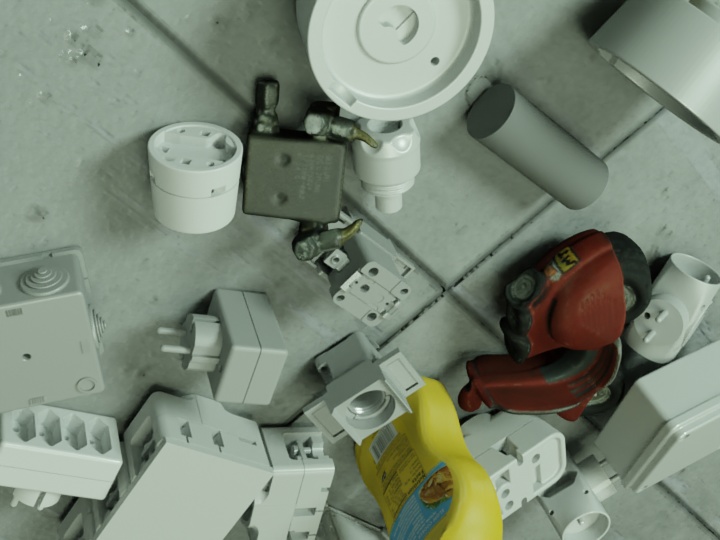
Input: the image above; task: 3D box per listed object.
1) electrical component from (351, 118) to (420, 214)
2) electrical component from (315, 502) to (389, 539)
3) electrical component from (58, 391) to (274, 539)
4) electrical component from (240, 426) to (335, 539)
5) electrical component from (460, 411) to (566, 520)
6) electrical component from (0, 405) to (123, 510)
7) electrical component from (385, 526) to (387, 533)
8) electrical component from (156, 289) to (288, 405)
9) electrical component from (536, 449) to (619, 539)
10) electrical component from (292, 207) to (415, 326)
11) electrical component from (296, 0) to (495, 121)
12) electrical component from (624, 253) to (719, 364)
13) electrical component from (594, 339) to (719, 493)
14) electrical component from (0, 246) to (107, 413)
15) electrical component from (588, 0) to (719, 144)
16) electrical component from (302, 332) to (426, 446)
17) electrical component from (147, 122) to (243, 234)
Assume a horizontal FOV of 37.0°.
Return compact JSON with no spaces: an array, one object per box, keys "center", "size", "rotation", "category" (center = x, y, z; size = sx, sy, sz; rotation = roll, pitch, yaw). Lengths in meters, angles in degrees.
[{"center":[0.017,-0.066,0.684],"size":[0.043,0.043,0.062],"rotation":[-13,129,-11],"category":"electrical component"},{"center":[-0.018,0.241,0.884],"size":[0.096,0.061,0.061],"rotation":[33,109,-35],"category":"electrical component"},{"center":[-0.145,0.167,0.783],"size":[0.089,0.061,0.150],"rotation":[24,114,-32],"category":"electrical component"},{"center":[-0.061,0.167,0.821],"size":[0.056,0.050,0.089],"rotation":[2,124,-21],"category":"electrical component"},{"center":[0.109,0.153,0.857],"size":[0.095,0.059,0.053],"rotation":[-29,128,-24],"category":"electrical component"},{"center":[-0.219,0.138,0.745],"size":[0.083,0.047,0.075],"rotation":[16,118,-29],"category":"electrical component"},{"center":[0.045,0.193,0.883],"size":[0.066,0.048,0.055],"rotation":[-28,137,2],"category":"electrical component"},{"center":[-0.096,0.049,0.712],"size":[0.077,0.065,0.047],"rotation":[7,122,-24],"category":"electrical component"},{"center":[0.189,0.181,0.904],"size":[0.079,0.077,0.043],"rotation":[-32,129,5],"category":"electrical component"},{"center":[0.000,0.000,0.713],"size":[0.042,0.063,0.081],"rotation":[-44,127,15],"category":"electrical component"},{"center":[0.015,-0.147,0.613],"size":[0.108,0.060,0.108],"rotation":[-10,127,-13],"category":"electrical component"},{"center":[0.234,0.035,0.820],"size":[0.079,0.044,0.077],"rotation":[-27,146,-56],"category":"electrical component"},{"center":[0.258,0.115,0.863],"size":[0.109,0.056,0.108],"rotation":[-21,150,-23],"category":"electrical component"},{"center":[-0.211,0.041,0.676],"size":[0.100,0.048,0.099],"rotation":[-11,128,-12],"category":"electrical component"},{"center":[0.203,-0.133,0.664],"size":[0.108,0.108,0.060],"rotation":[29,105,-34],"category":"electrical component"},{"center":[0.000,0.082,0.772],"size":[0.081,0.063,0.042],"rotation":[-32,130,5],"category":"electrical component"},{"center":[-0.099,-0.054,0.644],"size":[0.055,0.055,0.047],"rotation":[-5,130,-16],"category":"electrical component"}]
